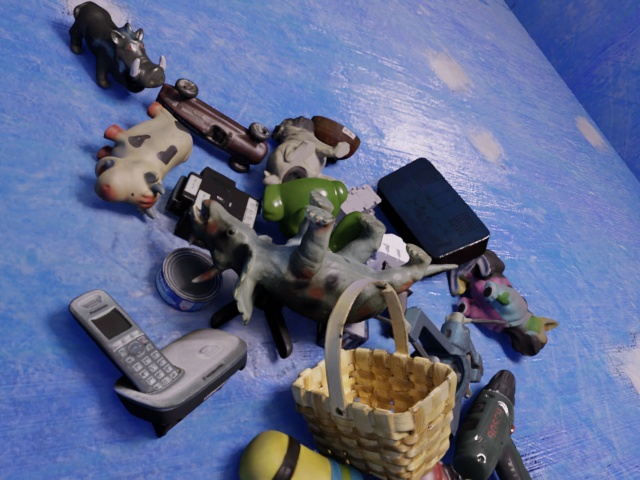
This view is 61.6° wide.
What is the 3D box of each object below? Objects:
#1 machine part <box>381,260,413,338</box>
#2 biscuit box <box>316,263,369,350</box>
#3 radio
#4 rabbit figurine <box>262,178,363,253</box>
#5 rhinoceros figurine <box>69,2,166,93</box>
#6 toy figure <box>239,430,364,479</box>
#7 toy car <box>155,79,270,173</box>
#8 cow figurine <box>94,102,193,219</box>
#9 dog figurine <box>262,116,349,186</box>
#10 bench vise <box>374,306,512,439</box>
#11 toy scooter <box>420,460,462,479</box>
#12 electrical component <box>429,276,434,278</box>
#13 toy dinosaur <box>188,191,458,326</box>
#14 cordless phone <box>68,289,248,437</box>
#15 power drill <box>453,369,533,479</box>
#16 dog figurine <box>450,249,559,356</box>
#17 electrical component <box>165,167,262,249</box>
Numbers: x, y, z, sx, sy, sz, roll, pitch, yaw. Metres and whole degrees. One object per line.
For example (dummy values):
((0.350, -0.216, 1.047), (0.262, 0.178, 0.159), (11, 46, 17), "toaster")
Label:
((0.134, 0.107, 0.941), (0.084, 0.039, 0.139), (45, 34, -34), "machine part")
((0.037, 0.080, 0.872), (0.059, 0.063, 0.203), (25, 42, -21), "biscuit box")
((0.216, -0.049, 1.066), (0.131, 0.073, 0.230), (-26, 58, -10), "radio")
((-0.002, -0.003, 0.851), (0.121, 0.159, 0.170), (64, 18, -66), "rabbit figurine")
((-0.324, -0.306, 0.869), (0.190, 0.112, 0.073), (45, 36, 14), "rhinoceros figurine")
((-0.012, 0.288, 0.635), (0.180, 0.082, 0.089), (23, 32, -17), "toy figure")
((-0.180, -0.188, 0.902), (0.202, 0.089, 0.053), (30, 38, -19), "toy car")
((-0.254, -0.112, 0.782), (0.127, 0.085, 0.195), (35, 39, -1), "cow figurine")
((-0.060, -0.155, 0.975), (0.172, 0.121, 0.191), (-6, 32, -37), "dog figurine")
((0.183, 0.176, 0.837), (0.240, 0.129, 0.223), (51, 56, -34), "bench vise")
((0.136, 0.347, 0.677), (0.135, 0.075, 0.184), (6, 41, 19), "toy scooter")
((0.209, 0.047, 1.079), (0.063, 0.021, 0.094), (28, 41, -20), "electrical component")
((0.017, 0.053, 0.743), (0.404, 0.192, 0.131), (23, 20, -28), "toy dinosaur")
((-0.191, 0.118, 0.632), (0.184, 0.088, 0.146), (46, 39, 9), "cordless phone")
((0.309, 0.337, 0.846), (0.232, 0.086, 0.207), (-24, 85, -49), "power drill")
((0.377, 0.131, 1.088), (0.219, 0.108, 0.192), (29, 39, -24), "dog figurine")
((-0.162, -0.045, 0.817), (0.134, 0.058, 0.115), (29, 40, -17), "electrical component")
